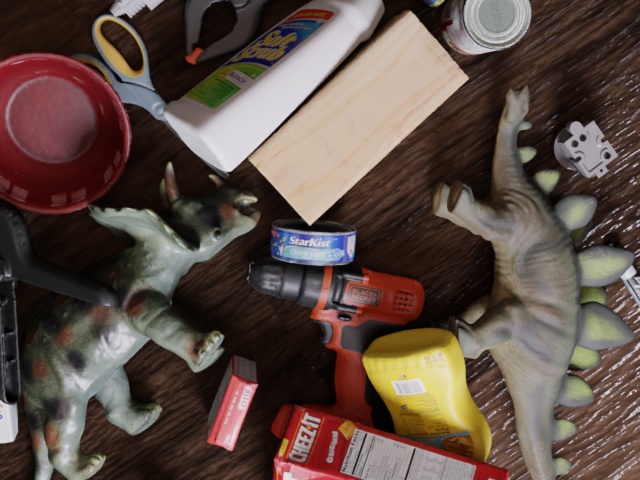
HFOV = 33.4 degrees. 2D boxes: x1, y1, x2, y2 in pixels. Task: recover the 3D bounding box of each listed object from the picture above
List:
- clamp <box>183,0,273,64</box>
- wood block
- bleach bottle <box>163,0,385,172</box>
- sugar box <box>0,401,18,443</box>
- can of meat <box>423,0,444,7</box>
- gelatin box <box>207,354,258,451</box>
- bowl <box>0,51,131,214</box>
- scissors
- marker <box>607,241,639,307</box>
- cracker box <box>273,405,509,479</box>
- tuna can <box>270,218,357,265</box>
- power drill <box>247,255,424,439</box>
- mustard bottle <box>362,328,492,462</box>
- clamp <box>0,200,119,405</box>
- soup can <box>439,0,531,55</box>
[{"bbox_3d":[-0.071,-0.241,1.048,0.120,0.039,0.171,27,100,-3],"label":"clamp"},{"bbox_3d":[0.033,-0.120,1.047,0.206,0.091,0.090,-43,99,2],"label":"wood block"},{"bbox_3d":[-0.030,-0.177,1.036,0.250,0.103,0.068,-44,126,-10],"label":"bleach bottle"},{"bbox_3d":[-0.398,0.163,1.072,0.176,0.048,0.093,-5,98,-8],"label":"sugar box"},{"bbox_3d":[0.111,-0.293,1.047,0.084,0.057,0.102,38,93,-11],"label":"can of meat"},{"bbox_3d":[-0.088,0.163,1.076,0.030,0.089,0.073,21,95,-8],"label":"gelatin box"},{"bbox_3d":[-0.262,-0.108,1.029,0.162,0.055,0.162,-2,113,-5],"label":"bowl"},{"bbox_3d":[-0.180,-0.127,1.065,0.096,0.016,0.202,-29,100,1],"label":"scissors"},{"bbox_3d":[0.338,0.052,1.135,0.020,0.020,0.121,-35,99,0],"label":"marker"},{"bbox_3d":[0.062,0.259,1.041,0.214,0.072,0.164,15,141,10],"label":"cracker box"},{"bbox_3d":[-0.007,0.001,1.063,0.086,0.086,0.034,3,99,-6],"label":"tuna can"},{"bbox_3d":[0.003,0.114,1.094,0.184,0.057,0.188,10,97,-7],"label":"power drill"},{"bbox_3d":[0.117,0.182,1.055,0.096,0.058,0.191,-11,111,32],"label":"mustard bottle"},{"bbox_3d":[-0.286,0.028,1.002,0.165,0.036,0.210,-35,79,20],"label":"clamp"},{"bbox_3d":[0.159,-0.216,1.039,0.068,0.102,0.068,-1,97,-5],"label":"soup can"}]
